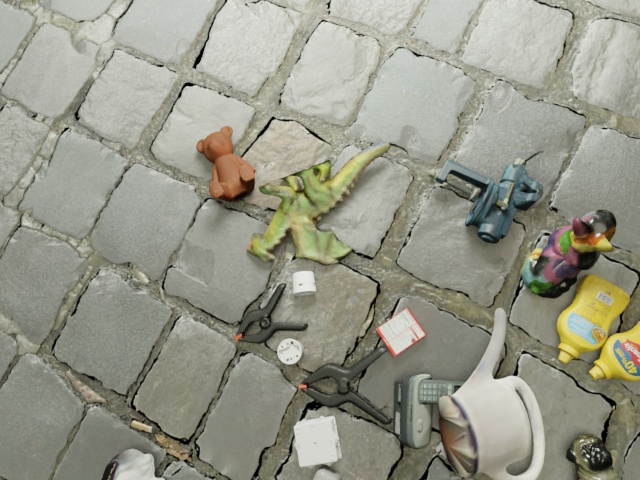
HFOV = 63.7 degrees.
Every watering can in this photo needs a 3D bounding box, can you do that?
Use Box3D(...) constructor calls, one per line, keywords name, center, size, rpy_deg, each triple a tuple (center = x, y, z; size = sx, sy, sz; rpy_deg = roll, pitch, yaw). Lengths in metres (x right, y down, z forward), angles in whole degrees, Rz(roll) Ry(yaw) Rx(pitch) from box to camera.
Box3D(name="watering can", center=(0.338, 0.328, 1.042), size=(0.225, 0.103, 0.351), rpy_deg=(-8, 78, -20))

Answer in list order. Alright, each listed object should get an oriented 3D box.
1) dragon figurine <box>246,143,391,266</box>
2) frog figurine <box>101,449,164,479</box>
Box3D(name="dragon figurine", center=(0.004, -0.062, 1.228), size=(0.409, 0.122, 0.242), rpy_deg=(-18, 92, 7))
Box3D(name="frog figurine", center=(-0.402, 0.547, 1.144), size=(0.158, 0.122, 0.139), rpy_deg=(25, 71, -22))
